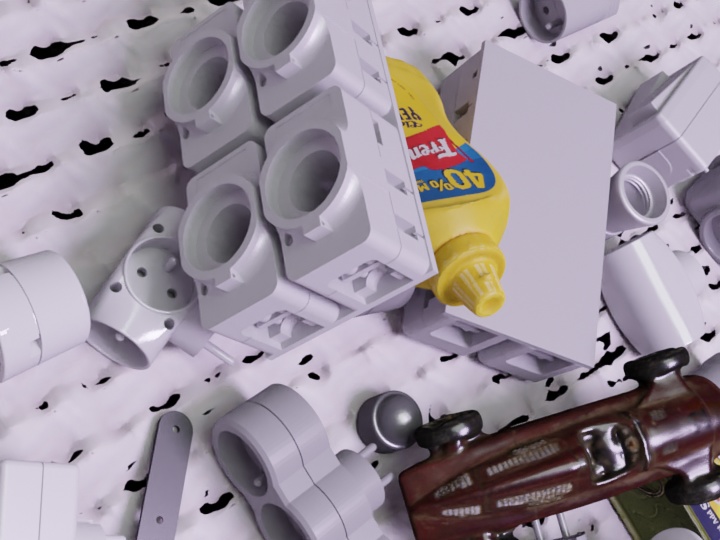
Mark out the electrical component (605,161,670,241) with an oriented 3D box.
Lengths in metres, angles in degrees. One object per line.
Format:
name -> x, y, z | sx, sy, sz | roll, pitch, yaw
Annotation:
electrical component -> 0.169, -0.041, 0.719 | 0.044, 0.065, 0.044 | 10, 68, -27

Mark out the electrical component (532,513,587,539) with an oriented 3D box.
electrical component -> 0.119, 0.177, 0.629 | 0.083, 0.047, 0.075 | -8, 76, -30

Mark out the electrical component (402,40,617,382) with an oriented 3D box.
electrical component -> 0.095, -0.035, 0.679 | 0.105, 0.060, 0.186 | 21, 64, -22

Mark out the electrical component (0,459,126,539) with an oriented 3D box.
electrical component -> -0.143, 0.134, 0.499 | 0.076, 0.047, 0.083 | 14, 67, -40

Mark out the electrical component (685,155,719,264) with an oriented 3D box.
electrical component -> 0.290, -0.038, 0.793 | 0.095, 0.054, 0.059 | 50, 57, -5

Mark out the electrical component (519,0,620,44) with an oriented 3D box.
electrical component -> 0.158, -0.197, 0.780 | 0.081, 0.043, 0.043 | -28, 88, -33

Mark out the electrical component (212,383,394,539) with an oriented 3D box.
electrical component -> -0.012, 0.120, 0.572 | 0.074, 0.052, 0.138 | -32, 91, -35

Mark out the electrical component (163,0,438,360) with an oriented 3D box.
electrical component -> -0.038, -0.064, 0.553 | 0.060, 0.105, 0.186 | 28, 42, -47

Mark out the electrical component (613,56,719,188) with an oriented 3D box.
electrical component -> 0.229, -0.109, 0.779 | 0.061, 0.062, 0.096 | 46, 58, -8

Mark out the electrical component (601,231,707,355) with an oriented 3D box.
electrical component -> 0.210, 0.010, 0.738 | 0.079, 0.043, 0.077 | -25, 87, -33

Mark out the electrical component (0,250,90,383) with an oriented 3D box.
electrical component -> -0.164, 0.021, 0.521 | 0.047, 0.055, 0.055 | -24, 86, -36

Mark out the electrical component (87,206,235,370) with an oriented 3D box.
electrical component -> -0.094, 0.019, 0.565 | 0.079, 0.044, 0.077 | 36, 60, -11

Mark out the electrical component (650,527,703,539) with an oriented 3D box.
electrical component -> 0.196, 0.180, 0.626 | 0.078, 0.040, 0.040 | 41, 56, -36

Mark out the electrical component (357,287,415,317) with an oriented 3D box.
electrical component -> 0.000, 0.000, 0.620 | 0.047, 0.055, 0.055 | -6, 76, -34

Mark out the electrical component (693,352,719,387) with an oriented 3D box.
electrical component -> 0.241, 0.083, 0.734 | 0.046, 0.040, 0.040 | -27, 88, -27
